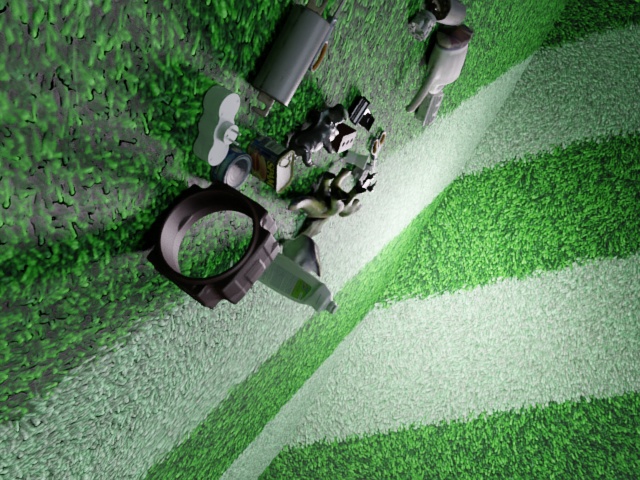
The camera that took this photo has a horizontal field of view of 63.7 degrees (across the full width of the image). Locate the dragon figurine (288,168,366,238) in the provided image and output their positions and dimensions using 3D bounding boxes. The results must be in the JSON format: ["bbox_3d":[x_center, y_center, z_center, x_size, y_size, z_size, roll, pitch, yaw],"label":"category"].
[{"bbox_3d":[0.005,-0.075,1.492,0.415,0.123,0.237,-23,150,-46],"label":"dragon figurine"}]

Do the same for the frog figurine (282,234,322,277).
[{"bbox_3d":[-0.081,0.057,1.455,0.159,0.140,0.120,-12,152,3],"label":"frog figurine"}]

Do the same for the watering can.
[{"bbox_3d":[0.392,-0.564,1.671,0.354,0.105,0.219,-46,156,-33],"label":"watering can"}]
